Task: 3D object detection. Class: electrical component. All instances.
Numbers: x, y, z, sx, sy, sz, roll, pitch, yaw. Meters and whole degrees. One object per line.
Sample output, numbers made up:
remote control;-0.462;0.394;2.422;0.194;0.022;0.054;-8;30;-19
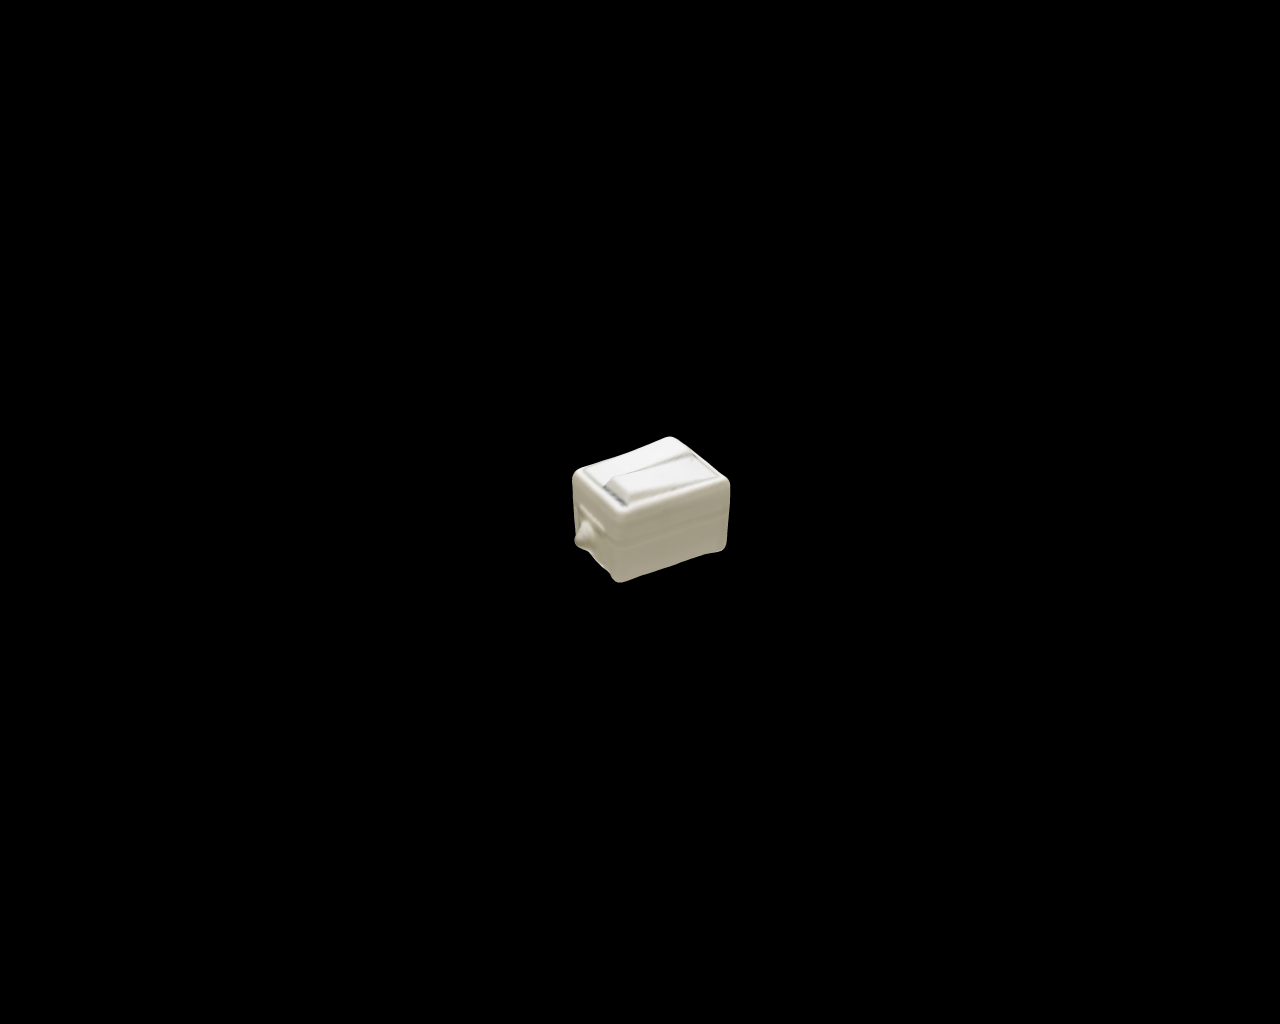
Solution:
electrical component;0.001;-0.003;0.650;0.096;0.061;0.062;-17;36;-24
